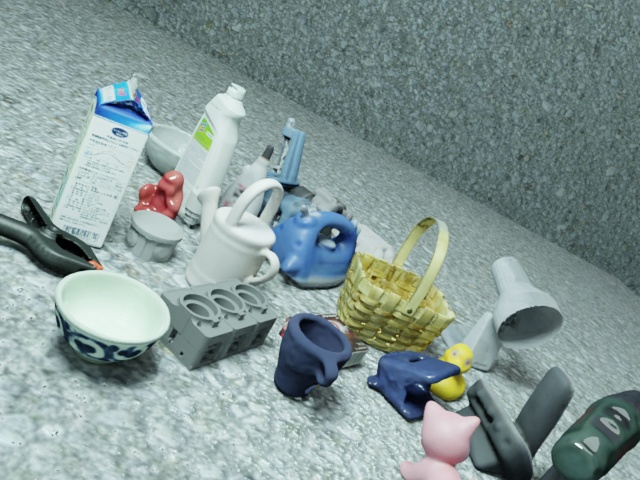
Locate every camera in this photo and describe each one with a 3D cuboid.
[{"bbox_3d":[-0.008,-0.078,1.334,0.136,0.100,0.144,39,21,24],"label":"camera"}]

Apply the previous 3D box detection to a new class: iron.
[{"bbox_3d":[0.010,0.004,1.093,0.118,0.141,0.259,42,22,32],"label":"iron"}]

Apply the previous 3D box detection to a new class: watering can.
[{"bbox_3d":[-0.123,-0.013,0.856,0.173,0.194,0.101,32,19,4],"label":"watering can"}]

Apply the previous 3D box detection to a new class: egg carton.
[{"bbox_3d":[0.096,0.017,1.298,0.150,0.069,0.108,41,22,29],"label":"egg carton"}]

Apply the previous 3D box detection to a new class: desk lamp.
[{"bbox_3d":[0.342,0.149,1.107,0.118,0.213,0.203,22,20,-22],"label":"desk lamp"}]

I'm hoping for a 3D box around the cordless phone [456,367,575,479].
[{"bbox_3d":[0.290,0.243,0.838,0.094,0.185,0.147,21,21,-24],"label":"cordless phone"}]

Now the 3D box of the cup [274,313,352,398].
[{"bbox_3d":[-0.014,0.163,0.728,0.092,0.095,0.117,21,21,-26],"label":"cup"}]

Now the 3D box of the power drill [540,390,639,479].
[{"bbox_3d":[0.335,0.291,0.747,0.075,0.208,0.230,42,22,31],"label":"power drill"}]

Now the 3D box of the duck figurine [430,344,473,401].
[{"bbox_3d":[0.226,0.213,0.972,0.077,0.086,0.105,34,19,10],"label":"duck figurine"}]

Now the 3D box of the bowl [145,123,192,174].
[{"bbox_3d":[-0.293,-0.170,1.186,0.168,0.074,0.167,27,19,-10],"label":"bowl"}]

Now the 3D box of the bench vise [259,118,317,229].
[{"bbox_3d":[-0.064,-0.127,1.194,0.207,0.219,0.122,35,19,13],"label":"bench vise"}]

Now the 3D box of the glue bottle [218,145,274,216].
[{"bbox_3d":[-0.134,-0.110,1.118,0.078,0.173,0.037,33,19,8],"label":"glue bottle"}]

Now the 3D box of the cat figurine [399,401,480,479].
[{"bbox_3d":[0.153,0.263,0.689,0.067,0.117,0.127,24,20,-18],"label":"cat figurine"}]

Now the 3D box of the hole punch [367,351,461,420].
[{"bbox_3d":[0.142,0.202,0.866,0.100,0.091,0.109,41,22,30],"label":"hole punch"}]

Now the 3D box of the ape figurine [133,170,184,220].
[{"bbox_3d":[-0.262,-0.078,0.974,0.077,0.092,0.076,41,22,29],"label":"ape figurine"}]
